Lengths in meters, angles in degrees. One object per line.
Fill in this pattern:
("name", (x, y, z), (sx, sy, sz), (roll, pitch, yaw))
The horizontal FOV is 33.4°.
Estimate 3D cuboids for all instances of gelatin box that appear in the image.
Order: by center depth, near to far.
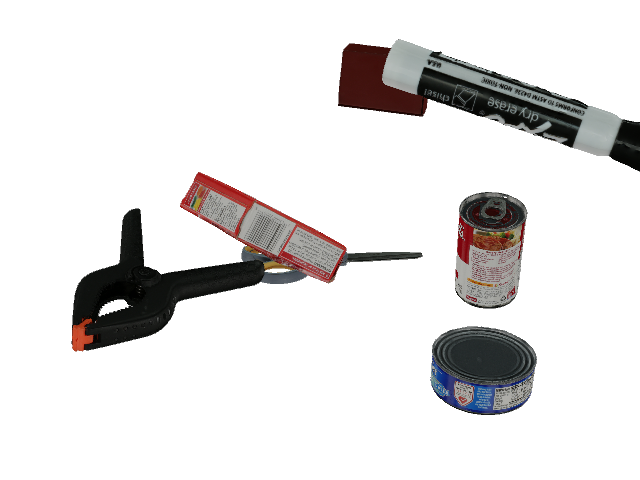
("gelatin box", (-0.037, -0.008, 0.703), (0.089, 0.030, 0.073), (27, 0, -40))

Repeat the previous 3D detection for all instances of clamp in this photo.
("clamp", (-0.176, 0.038, 1.028), (0.165, 0.036, 0.209), (26, 36, 24))

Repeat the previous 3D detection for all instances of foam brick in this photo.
("foam brick", (0.058, -0.144, 0.951), (0.078, 0.051, 0.053), (8, 18, 8))

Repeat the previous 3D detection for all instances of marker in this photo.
("marker", (0.083, -0.050, 0.412), (0.121, 0.020, 0.020), (21, 5, 13))

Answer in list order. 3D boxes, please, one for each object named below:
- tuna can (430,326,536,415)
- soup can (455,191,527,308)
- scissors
("tuna can", (0.134, 0.107, 0.886), (0.086, 0.034, 0.086), (1, 27, -1))
("soup can", (0.174, 0.011, 1.097), (0.068, 0.102, 0.068), (-1, 36, 1))
("scissors", (0.011, 0.027, 1.172), (0.202, 0.016, 0.096), (4, 23, 5))
